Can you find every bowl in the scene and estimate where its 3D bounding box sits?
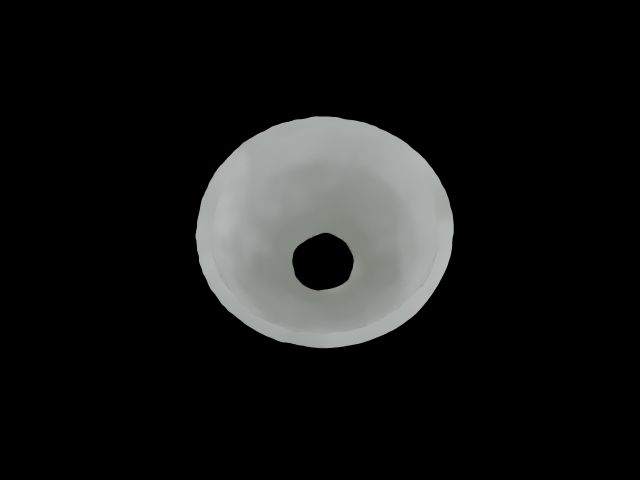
[{"bbox_3d":[0.004,0.001,0.400,0.167,0.075,0.167,0,65,0],"label":"bowl"}]
